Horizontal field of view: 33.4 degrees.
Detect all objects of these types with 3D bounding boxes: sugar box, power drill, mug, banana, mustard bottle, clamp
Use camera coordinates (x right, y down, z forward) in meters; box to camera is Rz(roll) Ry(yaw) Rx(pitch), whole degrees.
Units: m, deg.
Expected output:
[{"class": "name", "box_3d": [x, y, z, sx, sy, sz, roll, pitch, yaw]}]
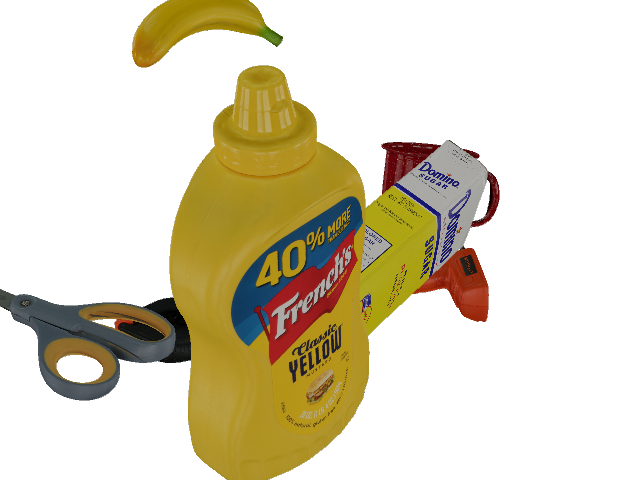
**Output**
[{"class": "sugar box", "box_3d": [0.043, 0.014, 0.734, 0.048, 0.093, 0.176, 39, 57, 21]}, {"class": "power drill", "box_3d": [0.094, 0.061, 1.222, 0.187, 0.057, 0.184, -1, 28, -1]}, {"class": "mug", "box_3d": [0.111, -0.045, 1.010, 0.117, 0.081, 0.093, 9, 12, 17]}, {"class": "banana", "box_3d": [-0.115, -0.206, 1.014, 0.070, 0.037, 0.197, 45, 39, 19]}, {"class": "mustard bottle", "box_3d": [-0.020, 0.013, 0.462, 0.058, 0.192, 0.096, 30, 48, 35]}, {"class": "clamp", "box_3d": [-0.104, 0.077, 1.007, 0.171, 0.039, 0.120, 5, 28, 2]}]

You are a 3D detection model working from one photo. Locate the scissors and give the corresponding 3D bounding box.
[{"class": "scissors", "box_3d": [-0.195, 0.058, 0.699, 0.202, 0.016, 0.096, 9, 34, 12]}]
